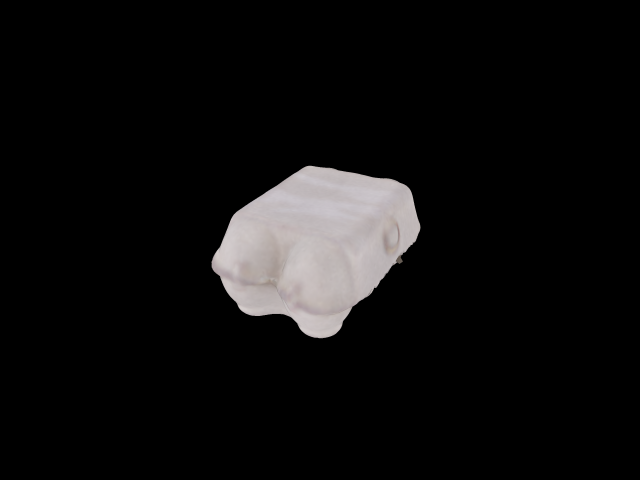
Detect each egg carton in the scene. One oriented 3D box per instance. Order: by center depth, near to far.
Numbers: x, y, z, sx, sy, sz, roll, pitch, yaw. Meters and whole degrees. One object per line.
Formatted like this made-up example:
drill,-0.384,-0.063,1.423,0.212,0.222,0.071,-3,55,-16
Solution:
egg carton,0.004,0.001,0.400,0.107,0.069,0.150,14,32,24
